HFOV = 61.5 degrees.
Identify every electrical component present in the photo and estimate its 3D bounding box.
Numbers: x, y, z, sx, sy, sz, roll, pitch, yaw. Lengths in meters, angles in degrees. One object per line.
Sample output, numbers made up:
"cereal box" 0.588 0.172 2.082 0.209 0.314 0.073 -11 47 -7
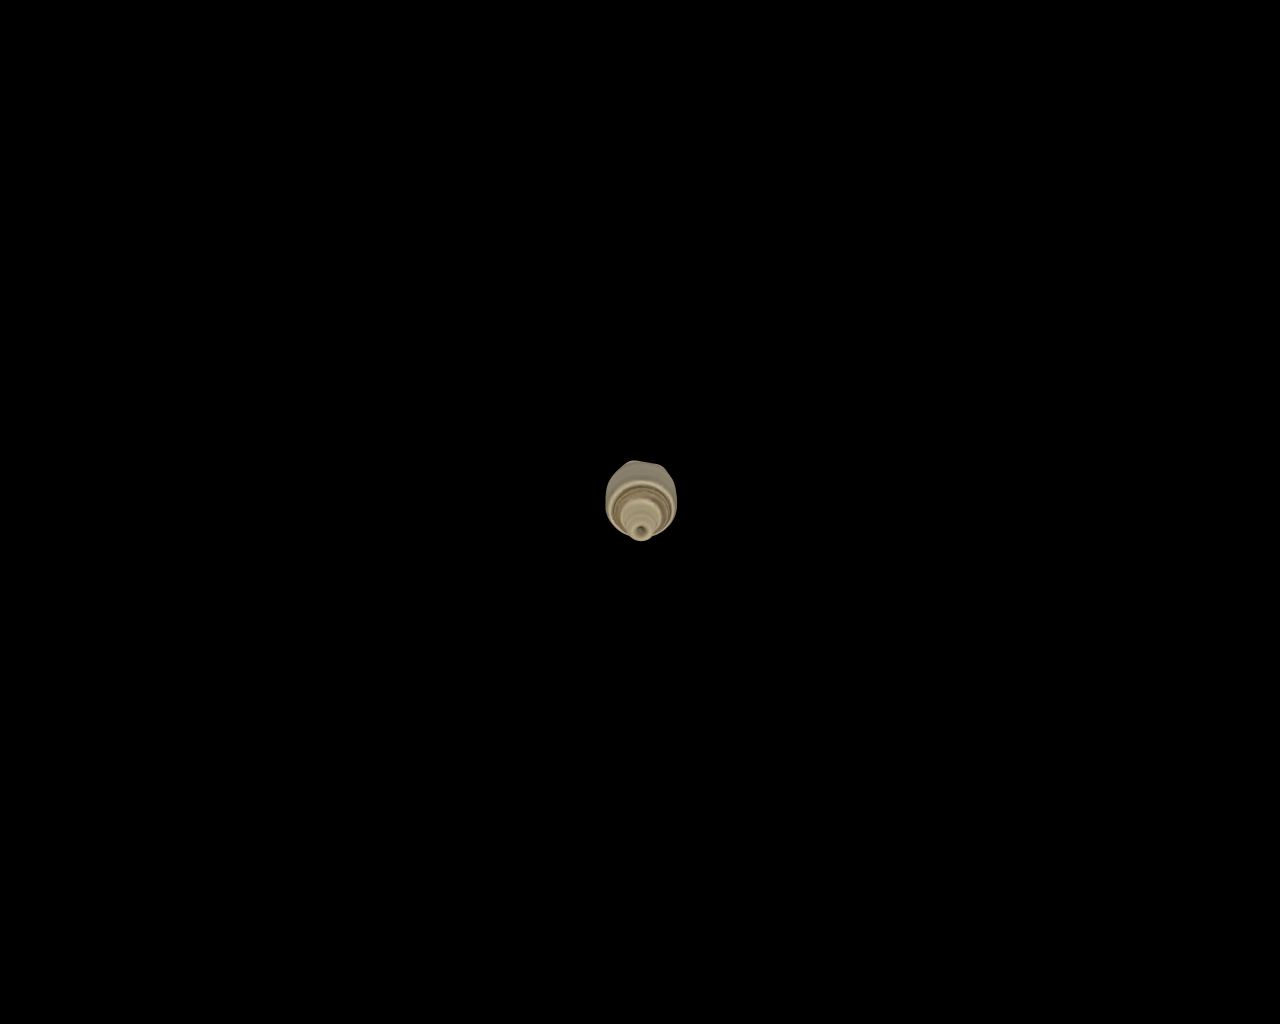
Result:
"electrical component" 0.001 -0.003 0.650 0.043 0.043 0.062 0 28 0
